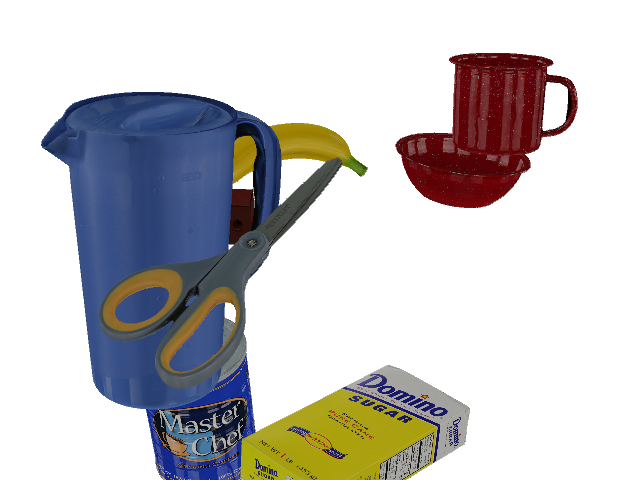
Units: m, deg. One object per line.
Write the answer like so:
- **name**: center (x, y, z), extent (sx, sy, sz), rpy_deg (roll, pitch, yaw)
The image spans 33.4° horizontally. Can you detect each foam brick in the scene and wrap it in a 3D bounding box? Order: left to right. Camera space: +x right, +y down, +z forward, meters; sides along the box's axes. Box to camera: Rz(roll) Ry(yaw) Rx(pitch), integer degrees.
- **foam brick**: center (-0.120, -0.029, 1.293), extent (0.078, 0.053, 0.051), rpy_deg (0, 27, 2)

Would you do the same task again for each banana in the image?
- **banana**: center (-0.041, -0.091, 1.106), extent (0.197, 0.037, 0.070), rpy_deg (-9, 47, -34)

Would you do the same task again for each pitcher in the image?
- **pitcher**: center (-0.124, 0.006, 0.862), extent (0.149, 0.243, 0.144), rpy_deg (9, 23, 18)

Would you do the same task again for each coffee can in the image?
- **coffee can**: center (-0.115, 0.155, 1.014), extent (0.103, 0.140, 0.103), rpy_deg (-3, 34, 2)

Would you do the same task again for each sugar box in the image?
- **sugar box**: center (0.031, 0.162, 0.865), extent (0.093, 0.048, 0.175), rpy_deg (25, 35, 38)

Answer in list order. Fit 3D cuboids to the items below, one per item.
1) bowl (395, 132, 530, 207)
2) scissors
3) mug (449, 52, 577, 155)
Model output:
- **bowl**: center (0.167, -0.080, 1.278), extent (0.162, 0.055, 0.162), rpy_deg (5, 22, -2)
- **scissors**: center (-0.062, 0.006, 0.654), extent (0.096, 0.016, 0.201), rpy_deg (12, 48, 15)
- **mug**: center (0.174, -0.124, 0.973), extent (0.117, 0.081, 0.093), rpy_deg (5, 18, 14)
